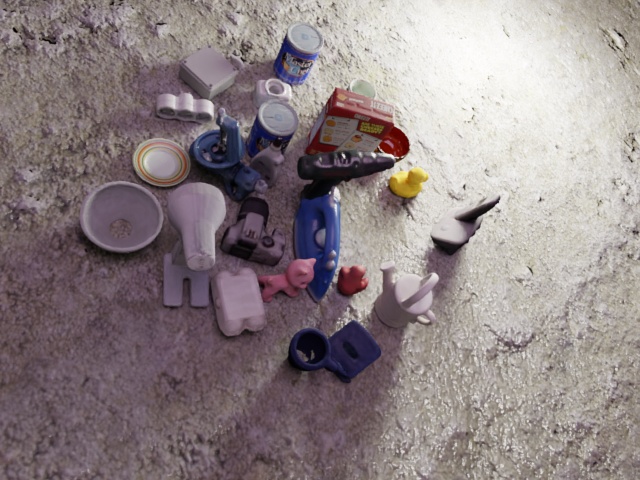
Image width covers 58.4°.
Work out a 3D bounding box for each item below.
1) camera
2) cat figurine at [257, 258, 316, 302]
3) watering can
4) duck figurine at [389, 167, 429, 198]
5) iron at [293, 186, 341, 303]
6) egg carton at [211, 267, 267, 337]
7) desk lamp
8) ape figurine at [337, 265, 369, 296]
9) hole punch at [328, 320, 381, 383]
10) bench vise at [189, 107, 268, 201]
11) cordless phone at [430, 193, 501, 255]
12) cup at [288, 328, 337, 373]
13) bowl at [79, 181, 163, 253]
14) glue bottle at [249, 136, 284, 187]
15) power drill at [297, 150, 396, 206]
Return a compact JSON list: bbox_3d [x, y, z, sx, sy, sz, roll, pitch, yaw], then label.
[{"bbox_3d":[-0.143,-0.028,1.326,0.143,0.100,0.137,18,61,-13],"label":"camera"},{"bbox_3d":[-0.069,0.084,1.293,0.128,0.117,0.067,-11,70,-25],"label":"cat figurine"},{"bbox_3d":[0.205,0.127,1.337,0.173,0.193,0.101,28,59,-7],"label":"watering can"},{"bbox_3d":[0.245,-0.166,1.554,0.105,0.086,0.077,0,66,-21],"label":"duck figurine"},{"bbox_3d":[0.012,0.005,1.349,0.119,0.141,0.258,6,64,-19],"label":"iron"},{"bbox_3d":[-0.179,0.134,1.254,0.107,0.069,0.150,-8,70,-25],"label":"egg carton"},{"bbox_3d":[-0.261,0.014,1.194,0.118,0.213,0.203,2,65,-20],"label":"desk lamp"},{"bbox_3d":[0.082,0.089,1.366,0.078,0.092,0.076,47,59,4],"label":"ape figurine"},{"bbox_3d":[0.068,0.251,1.285,0.101,0.091,0.108,-35,82,-31],"label":"hole punch"},{"bbox_3d":[-0.195,-0.203,1.318,0.207,0.219,0.121,25,60,-9],"label":"bench vise"},{"bbox_3d":[0.384,-0.053,1.498,0.094,0.185,0.148,41,58,1],"label":"cordless phone"},{"bbox_3d":[-0.022,0.254,1.245,0.118,0.094,0.092,37,58,-2],"label":"cup"},{"bbox_3d":[-0.426,-0.038,1.234,0.168,0.074,0.167,9,63,-18],"label":"bowl"},{"bbox_3d":[-0.119,-0.196,1.372,0.078,0.173,0.037,40,58,0],"label":"glue bottle"},{"bbox_3d":[0.044,-0.152,1.396,0.230,0.208,0.075,-2,67,-22],"label":"power drill"}]
